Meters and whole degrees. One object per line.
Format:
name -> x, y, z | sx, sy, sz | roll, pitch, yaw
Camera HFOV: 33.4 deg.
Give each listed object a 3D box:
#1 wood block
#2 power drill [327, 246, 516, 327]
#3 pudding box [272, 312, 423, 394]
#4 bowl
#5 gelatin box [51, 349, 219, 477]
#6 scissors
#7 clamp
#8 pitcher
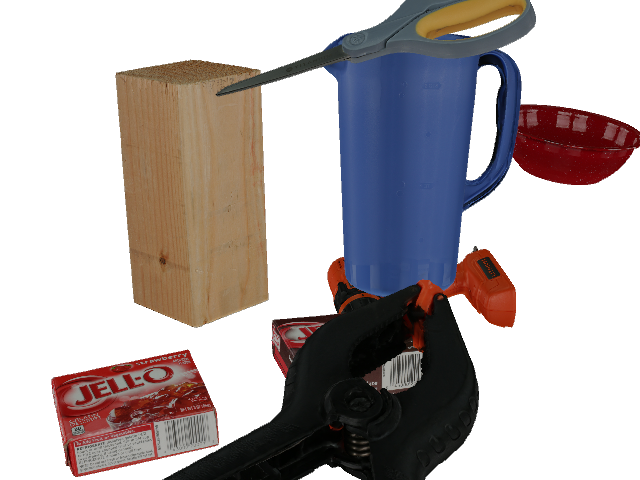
wood block -> -0.109, -0.044, 0.918 | 0.091, 0.206, 0.090 | 17, 26, 41
power drill -> 0.108, 0.066, 1.139 | 0.187, 0.057, 0.184 | -5, 29, -9
pudding box -> 0.025, 0.087, 0.828 | 0.113, 0.039, 0.090 | -3, 18, -15
bowl -> 0.270, -0.102, 1.177 | 0.162, 0.055, 0.162 | 6, 23, -3
gelatin box -> -0.113, 0.102, 0.642 | 0.089, 0.030, 0.073 | -10, 25, -16
scissors -> 0.035, -0.136, 0.671 | 0.202, 0.096, 0.016 | -5, -43, 22
clamp -> 0.021, 0.082, 0.415 | 0.120, 0.039, 0.171 | 28, 50, 21
pitcher -> 0.089, -0.074, 1.002 | 0.149, 0.243, 0.144 | 14, 22, 38
